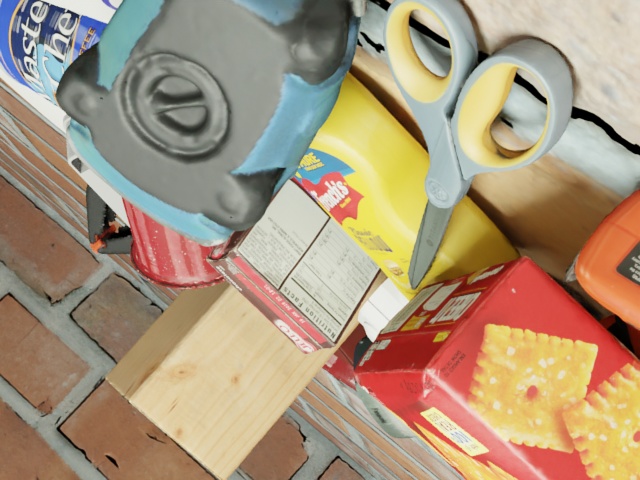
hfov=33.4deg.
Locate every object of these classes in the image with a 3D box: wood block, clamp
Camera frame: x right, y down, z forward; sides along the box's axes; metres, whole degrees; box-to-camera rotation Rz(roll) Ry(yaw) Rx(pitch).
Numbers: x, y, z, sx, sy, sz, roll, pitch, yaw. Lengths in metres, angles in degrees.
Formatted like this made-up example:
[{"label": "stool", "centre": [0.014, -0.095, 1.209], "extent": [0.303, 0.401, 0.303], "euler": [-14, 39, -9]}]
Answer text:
[{"label": "wood block", "centre": [-0.042, 0.054, 0.751], "extent": [0.090, 0.206, 0.091], "euler": [45, 167, -19]}, {"label": "clamp", "centre": [-0.159, -0.052, 0.953], "extent": [0.210, 0.036, 0.164], "euler": [-29, 106, 43]}]

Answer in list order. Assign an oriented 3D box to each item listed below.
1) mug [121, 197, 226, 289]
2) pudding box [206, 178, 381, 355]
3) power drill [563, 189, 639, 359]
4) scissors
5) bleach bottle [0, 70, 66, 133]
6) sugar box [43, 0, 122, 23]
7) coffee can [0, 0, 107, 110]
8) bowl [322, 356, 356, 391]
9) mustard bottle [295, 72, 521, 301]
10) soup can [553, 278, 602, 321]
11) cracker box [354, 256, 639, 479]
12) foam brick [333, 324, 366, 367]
[{"label": "mug", "centre": [-0.074, -0.033, 0.690], "extent": [0.093, 0.117, 0.081], "euler": [-122, 17, -46]}, {"label": "pudding box", "centre": [-0.004, 0.001, 0.666], "extent": [0.090, 0.113, 0.039], "euler": [46, 148, -18]}, {"label": "power drill", "centre": [0.182, 0.067, 0.451], "extent": [0.185, 0.057, 0.187], "euler": [34, 166, 32]}, {"label": "scissors", "centre": [0.047, -0.043, 0.483], "extent": [0.096, 0.016, 0.202], "euler": [49, 155, 4]}, {"label": "bleach bottle", "centre": [-0.150, -0.097, 0.805], "extent": [0.068, 0.102, 0.250], "euler": [4, 144, 45]}, {"label": "sugar box", "centre": [-0.111, -0.156, 0.485], "extent": [0.093, 0.048, 0.176], "euler": [18, 163, -13]}, {"label": "coffee can", "centre": [-0.123, -0.117, 0.650], "extent": [0.140, 0.102, 0.102], "euler": [32, 165, 36]}, {"label": "bowl", "centre": [0.061, 0.109, 0.959], "extent": [0.162, 0.055, 0.162], "euler": [30, 165, 8]}, {"label": "mustard bottle", "centre": [0.021, -0.040, 0.578], "extent": [0.191, 0.058, 0.096], "euler": [46, 166, -18]}, {"label": "soup can", "centre": [0.108, 0.076, 0.607], "extent": [0.068, 0.102, 0.068], "euler": [39, 168, 10]}, {"label": "cracker box", "centre": [0.122, 0.110, 0.484], "extent": [0.213, 0.072, 0.164], "euler": [44, 169, -2]}, {"label": "foam brick", "centre": [0.027, 0.050, 0.834], "extent": [0.051, 0.078, 0.053], "euler": [27, 160, 52]}]
